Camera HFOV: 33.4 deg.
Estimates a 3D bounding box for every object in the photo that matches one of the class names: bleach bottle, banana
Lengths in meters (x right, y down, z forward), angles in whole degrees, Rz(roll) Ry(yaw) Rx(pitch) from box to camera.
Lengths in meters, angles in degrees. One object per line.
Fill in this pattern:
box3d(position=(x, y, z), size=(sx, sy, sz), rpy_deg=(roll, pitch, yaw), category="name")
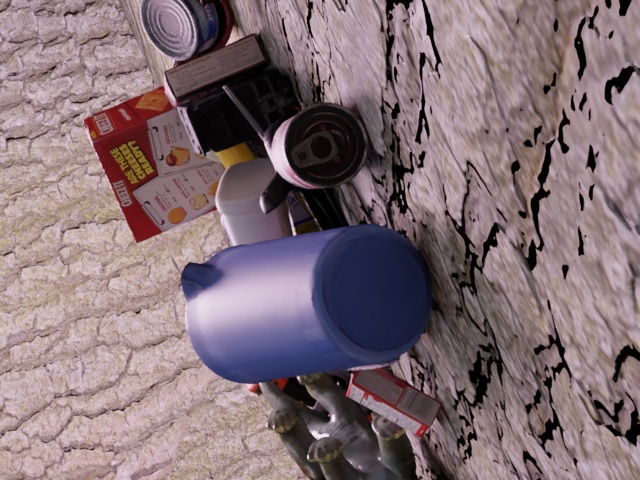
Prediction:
box3d(position=(-0.048, 0.041, 1.177), size=(0.102, 0.068, 0.251), rpy_deg=(-86, -17, -60), category="bleach bottle")
box3d(position=(-0.086, -0.046, 1.248), size=(0.037, 0.069, 0.198), rpy_deg=(5, 111, 41), category="banana")

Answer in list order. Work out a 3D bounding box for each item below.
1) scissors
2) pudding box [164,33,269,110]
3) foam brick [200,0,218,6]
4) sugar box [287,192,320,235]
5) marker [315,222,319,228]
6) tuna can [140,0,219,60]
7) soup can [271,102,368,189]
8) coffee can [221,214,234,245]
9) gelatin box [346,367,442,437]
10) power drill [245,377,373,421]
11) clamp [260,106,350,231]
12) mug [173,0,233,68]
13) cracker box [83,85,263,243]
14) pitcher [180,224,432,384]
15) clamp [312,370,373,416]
box3d(position=(-0.038, -0.076, 1.091), size=(0.201, 0.016, 0.096), rpy_deg=(50, 173, -10), category="scissors")
box3d(position=(-0.117, -0.185, 1.183), size=(0.039, 0.113, 0.090), rpy_deg=(64, 173, -4), category="pudding box")
box3d(position=(-0.114, -0.290, 1.096), size=(0.053, 0.051, 0.078), rpy_deg=(77, 168, -57), category="foam brick")
box3d(position=(-0.008, 0.001, 1.236), size=(0.093, 0.048, 0.176), rpy_deg=(164, 86, -82), category="sugar box")
box3d(position=(-0.008, -0.062, 1.144), size=(0.020, 0.020, 0.121), rpy_deg=(-121, 11, -47), category="marker")
box3d(position=(-0.152, -0.237, 1.143), size=(0.086, 0.033, 0.086), rpy_deg=(23, 133, 27), category="tuna can")
box3d(position=(-0.003, -0.077, 0.891), size=(0.102, 0.068, 0.068), rpy_deg=(-168, 56, -81), category="soup can")
box3d(position=(-0.052, 0.014, 1.351), size=(0.103, 0.102, 0.140), rpy_deg=(85, 160, -67), category="coffee can")
box3d(position=(0.071, 0.155, 1.041), size=(0.089, 0.030, 0.073), rpy_deg=(29, 164, 8), category="gelatin box")
box3d(position=(-0.022, 0.203, 1.523), size=(0.187, 0.057, 0.184), rpy_deg=(25, -173, -19), category="power drill")
box3d(position=(-0.010, -0.055, 1.009), size=(0.120, 0.039, 0.171), rpy_deg=(44, -151, -33), category="clamp")
box3d(position=(-0.159, -0.258, 1.305), size=(0.081, 0.093, 0.117), rpy_deg=(-120, 43, -71), category="mug")
box3d(position=(-0.166, -0.114, 1.338), size=(0.072, 0.213, 0.164), rpy_deg=(-123, 13, -50), category="cracker box")
box3d(position=(-0.004, 0.060, 0.916), size=(0.243, 0.149, 0.145), rpy_deg=(-15, 91, 60), category="pitcher")
box3d(position=(0.009, 0.164, 1.320), size=(0.210, 0.036, 0.164), rpy_deg=(-7, 118, 58), category="clamp")
